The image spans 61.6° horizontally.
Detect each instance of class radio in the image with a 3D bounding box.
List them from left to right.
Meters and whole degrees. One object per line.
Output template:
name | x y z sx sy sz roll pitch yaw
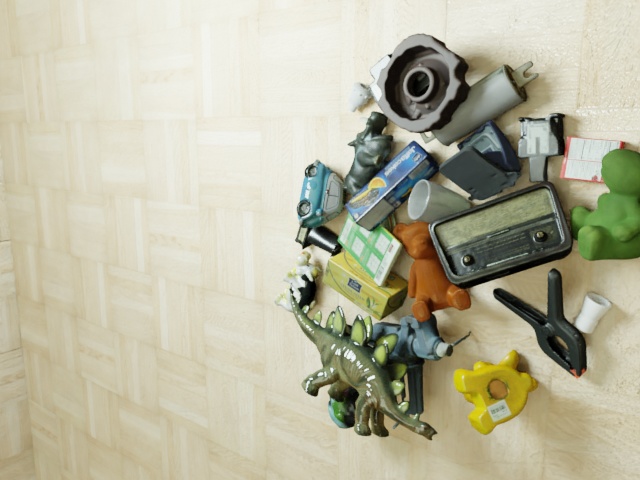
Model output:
radio | 0.327 -0.003 0.974 0.230 0.073 0.131 -21 71 21

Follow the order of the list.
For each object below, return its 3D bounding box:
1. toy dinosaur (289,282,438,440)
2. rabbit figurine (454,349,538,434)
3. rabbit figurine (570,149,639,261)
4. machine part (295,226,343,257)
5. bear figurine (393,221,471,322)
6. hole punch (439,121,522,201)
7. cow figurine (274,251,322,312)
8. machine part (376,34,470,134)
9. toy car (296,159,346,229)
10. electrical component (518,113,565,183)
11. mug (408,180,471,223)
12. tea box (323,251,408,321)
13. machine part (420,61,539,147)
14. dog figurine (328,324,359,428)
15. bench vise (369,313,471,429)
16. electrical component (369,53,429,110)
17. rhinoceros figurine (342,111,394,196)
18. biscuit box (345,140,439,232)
toy dinosaur | 0.058 0.248 1.122 0.472 0.105 0.198 30 94 38
rabbit figurine | 0.330 0.279 1.042 0.162 0.173 0.122 -31 77 -8
rabbit figurine | 0.490 -0.058 0.850 0.159 0.121 0.170 5 117 20
machine part | -0.003 -0.004 1.302 0.139 0.039 0.084 25 104 34
bear figurine | 0.223 0.048 1.088 0.120 0.132 0.195 -15 94 11
hole punch | 0.305 -0.144 1.000 0.116 0.092 0.142 38 153 -8
cow figurine | -0.042 0.110 1.329 0.098 0.068 0.167 32 124 13
machine part | 0.191 -0.287 1.003 0.180 0.056 0.179 2 94 39
toy car | 0.010 -0.099 1.243 0.103 0.109 0.161 13 89 10
electrical component | 0.397 -0.164 0.959 0.075 0.048 0.119 -2 98 38
mug | 0.235 -0.067 1.070 0.109 0.107 0.080 -168 92 -75
tea box | 0.102 0.095 1.199 0.170 0.098 0.068 31 124 27
machine part | 0.291 -0.248 1.005 0.243 0.079 0.079 -30 81 36
dog figurine | 0.050 0.293 1.236 0.108 0.191 0.219 -31 95 43
bench vise | 0.194 0.270 1.142 0.224 0.129 0.240 -1 94 39
electrical component | 0.166 -0.324 1.099 0.134 0.058 0.115 -32 77 37
rhinoceros figurine | 0.108 -0.181 1.164 0.112 0.073 0.190 40 122 41
biscuit box | 0.148 -0.110 1.111 0.202 0.059 0.063 -43 48 16
